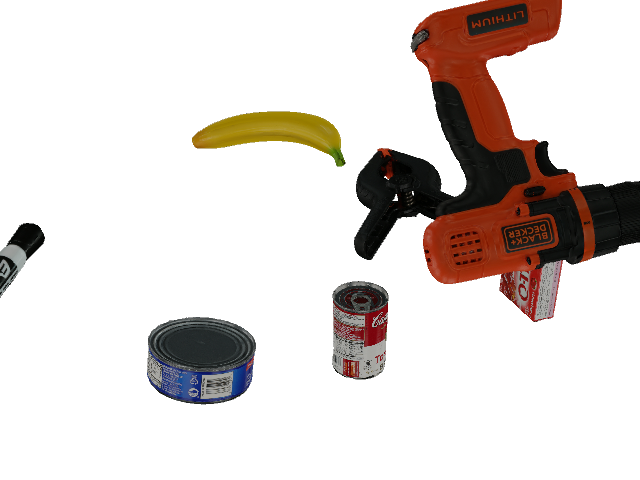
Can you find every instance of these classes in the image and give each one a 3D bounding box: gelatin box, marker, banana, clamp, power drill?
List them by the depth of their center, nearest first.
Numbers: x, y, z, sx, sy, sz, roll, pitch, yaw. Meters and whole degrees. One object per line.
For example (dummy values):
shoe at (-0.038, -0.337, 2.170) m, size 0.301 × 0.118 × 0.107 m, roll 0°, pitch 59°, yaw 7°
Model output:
marker at (-0.203, 0.027, 0.656) m, size 0.020 × 0.020 × 0.121 m, roll 0°, pitch 35°, yaw 18°
power drill at (0.148, -0.074, 0.734) m, size 0.184 × 0.187 × 0.057 m, roll -12°, pitch -2°, yaw -5°
clamp at (0.087, -0.038, 0.971) m, size 0.120 × 0.039 × 0.171 m, roll -1°, pitch 33°, yaw -1°
gelatin box at (0.231, 0.033, 1.175) m, size 0.030 × 0.089 × 0.073 m, roll -9°, pitch 30°, yaw -21°
banana at (-0.057, -0.131, 1.299) m, size 0.198 × 0.037 × 0.069 m, roll 7°, pitch 39°, yaw 18°

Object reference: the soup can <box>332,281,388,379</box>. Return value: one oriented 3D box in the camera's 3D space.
soup can at (0.048, 0.111, 1.307) m, size 0.068 × 0.102 × 0.068 m, roll 0°, pitch 29°, yaw 0°

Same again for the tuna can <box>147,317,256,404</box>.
tuna can at (-0.095, 0.095, 0.852) m, size 0.086 × 0.034 × 0.086 m, roll 6°, pitch 23°, yaw -3°
